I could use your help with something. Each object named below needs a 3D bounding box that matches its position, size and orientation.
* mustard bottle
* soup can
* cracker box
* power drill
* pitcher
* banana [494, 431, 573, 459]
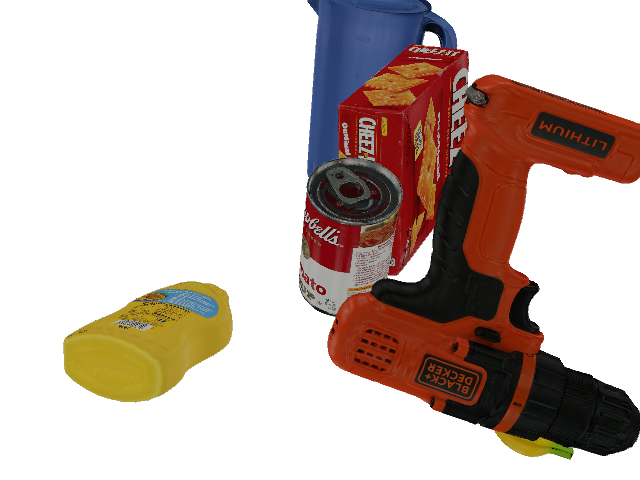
[{"bbox_3d":[-0.132,0.078,0.931,0.096,0.058,0.191,8,18,22],"label":"mustard bottle"},{"bbox_3d":[0.020,-0.001,0.781,0.068,0.068,0.102,0,-44,-6],"label":"soup can"},{"bbox_3d":[0.085,-0.084,1.043,0.072,0.164,0.213,10,28,21],"label":"cracker box"},{"bbox_3d":[0.116,0.017,0.584,0.184,0.188,0.057,19,12,-5],"label":"power drill"},{"bbox_3d":[0.060,-0.177,1.286,0.144,0.243,0.149,-5,28,-23],"label":"pitcher"},{"bbox_3d":[0.215,0.185,1.190,0.069,0.037,0.198,10,25,-14],"label":"banana"}]
